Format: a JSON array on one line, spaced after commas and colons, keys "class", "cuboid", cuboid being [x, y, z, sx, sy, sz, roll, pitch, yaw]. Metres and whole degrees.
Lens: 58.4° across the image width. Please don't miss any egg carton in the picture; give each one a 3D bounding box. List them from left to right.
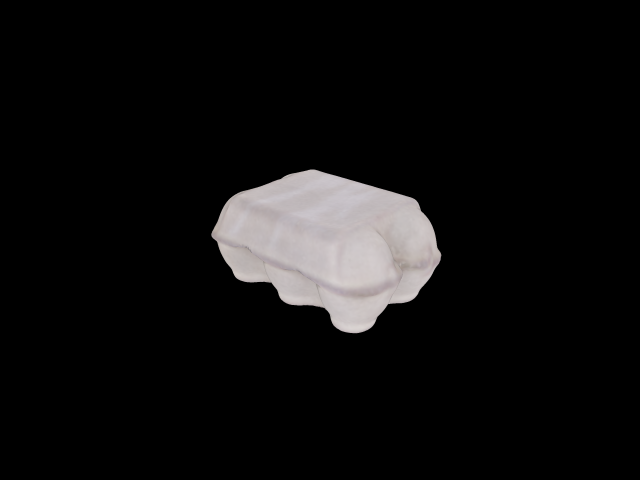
[{"class": "egg carton", "cuboid": [0.004, 0.001, 0.400, 0.149, 0.069, 0.107, 20, 32, 36]}]
